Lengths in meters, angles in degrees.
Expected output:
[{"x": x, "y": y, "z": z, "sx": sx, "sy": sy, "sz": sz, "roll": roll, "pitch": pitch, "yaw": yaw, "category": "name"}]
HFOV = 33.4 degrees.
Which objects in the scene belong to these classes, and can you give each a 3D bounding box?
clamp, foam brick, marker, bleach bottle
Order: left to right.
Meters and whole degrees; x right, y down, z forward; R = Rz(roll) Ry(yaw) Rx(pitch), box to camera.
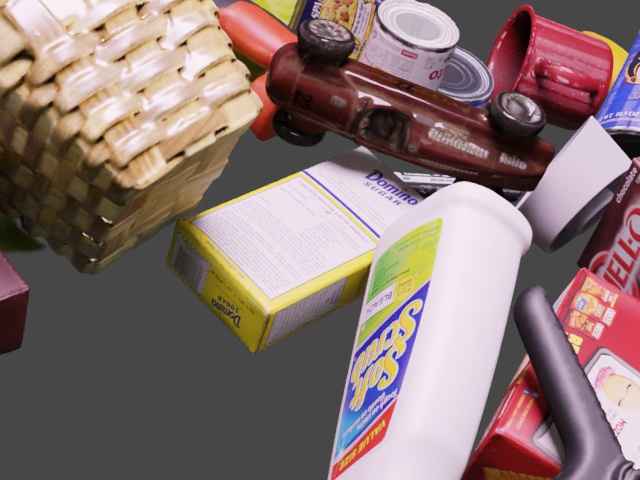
[{"x": -0.207, "y": 0.039, "z": 0.581, "sx": 0.078, "sy": 0.051, "sz": 0.053, "roll": -24, "pitch": 58, "yaw": -38, "category": "foam brick"}, {"x": 0.053, "y": 0.089, "z": 0.587, "sx": 0.068, "sy": 0.103, "sz": 0.250, "roll": 34, "pitch": 48, "yaw": -20, "category": "bleach bottle"}, {"x": 0.100, "y": -0.040, "z": 0.815, "sx": 0.121, "sy": 0.020, "sz": 0.020, "roll": 2, "pitch": 46, "yaw": -21, "category": "marker"}, {"x": 0.171, "y": 0.132, "z": 0.552, "sx": 0.164, "sy": 0.036, "sz": 0.210, "roll": 15, "pitch": 56, "yaw": -2, "category": "clamp"}]

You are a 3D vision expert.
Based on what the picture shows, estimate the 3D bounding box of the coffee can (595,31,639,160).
[{"x": 0.282, "y": -0.105, "z": 0.856, "sx": 0.103, "sy": 0.103, "sz": 0.140, "roll": 28, "pitch": 65, "yaw": 7, "category": "coffee can"}]

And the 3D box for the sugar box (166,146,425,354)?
[{"x": -0.005, "y": 0.001, "z": 0.711, "sx": 0.175, "sy": 0.048, "sz": 0.093, "roll": -23, "pitch": 56, "yaw": -42, "category": "sugar box"}]

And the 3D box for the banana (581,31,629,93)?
[{"x": 0.272, "y": -0.130, "z": 0.965, "sx": 0.069, "sy": 0.037, "sz": 0.197, "roll": 17, "pitch": 42, "yaw": -6, "category": "banana"}]

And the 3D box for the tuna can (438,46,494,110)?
[{"x": 0.102, "y": -0.131, "z": 0.899, "sx": 0.086, "sy": 0.034, "sz": 0.086, "roll": 12, "pitch": 43, "yaw": -11, "category": "tuna can"}]

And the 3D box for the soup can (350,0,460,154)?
[{"x": 0.059, "y": -0.127, "z": 0.826, "sx": 0.068, "sy": 0.102, "sz": 0.068, "roll": 12, "pitch": 42, "yaw": -11, "category": "soup can"}]

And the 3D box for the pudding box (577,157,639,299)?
[{"x": 0.237, "y": 0.009, "z": 0.751, "sx": 0.039, "sy": 0.114, "sz": 0.090, "roll": -13, "pitch": 51, "yaw": -28, "category": "pudding box"}]

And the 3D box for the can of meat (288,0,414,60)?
[{"x": 0.029, "y": -0.196, "z": 0.887, "sx": 0.084, "sy": 0.102, "sz": 0.057, "roll": 28, "pitch": 42, "yaw": 4, "category": "can of meat"}]

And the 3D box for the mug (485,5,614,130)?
[{"x": 0.197, "y": -0.140, "z": 0.899, "sx": 0.081, "sy": 0.093, "sz": 0.117, "roll": 17, "pitch": 8, "yaw": -13, "category": "mug"}]

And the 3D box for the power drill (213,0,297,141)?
[{"x": -0.083, "y": -0.159, "z": 0.819, "sx": 0.188, "sy": 0.057, "sz": 0.184, "roll": 43, "pitch": 43, "yaw": 13, "category": "power drill"}]

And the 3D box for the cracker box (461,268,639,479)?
[{"x": 0.212, "y": 0.135, "z": 0.641, "sx": 0.214, "sy": 0.072, "sz": 0.164, "roll": 31, "pitch": 45, "yaw": 9, "category": "cracker box"}]
